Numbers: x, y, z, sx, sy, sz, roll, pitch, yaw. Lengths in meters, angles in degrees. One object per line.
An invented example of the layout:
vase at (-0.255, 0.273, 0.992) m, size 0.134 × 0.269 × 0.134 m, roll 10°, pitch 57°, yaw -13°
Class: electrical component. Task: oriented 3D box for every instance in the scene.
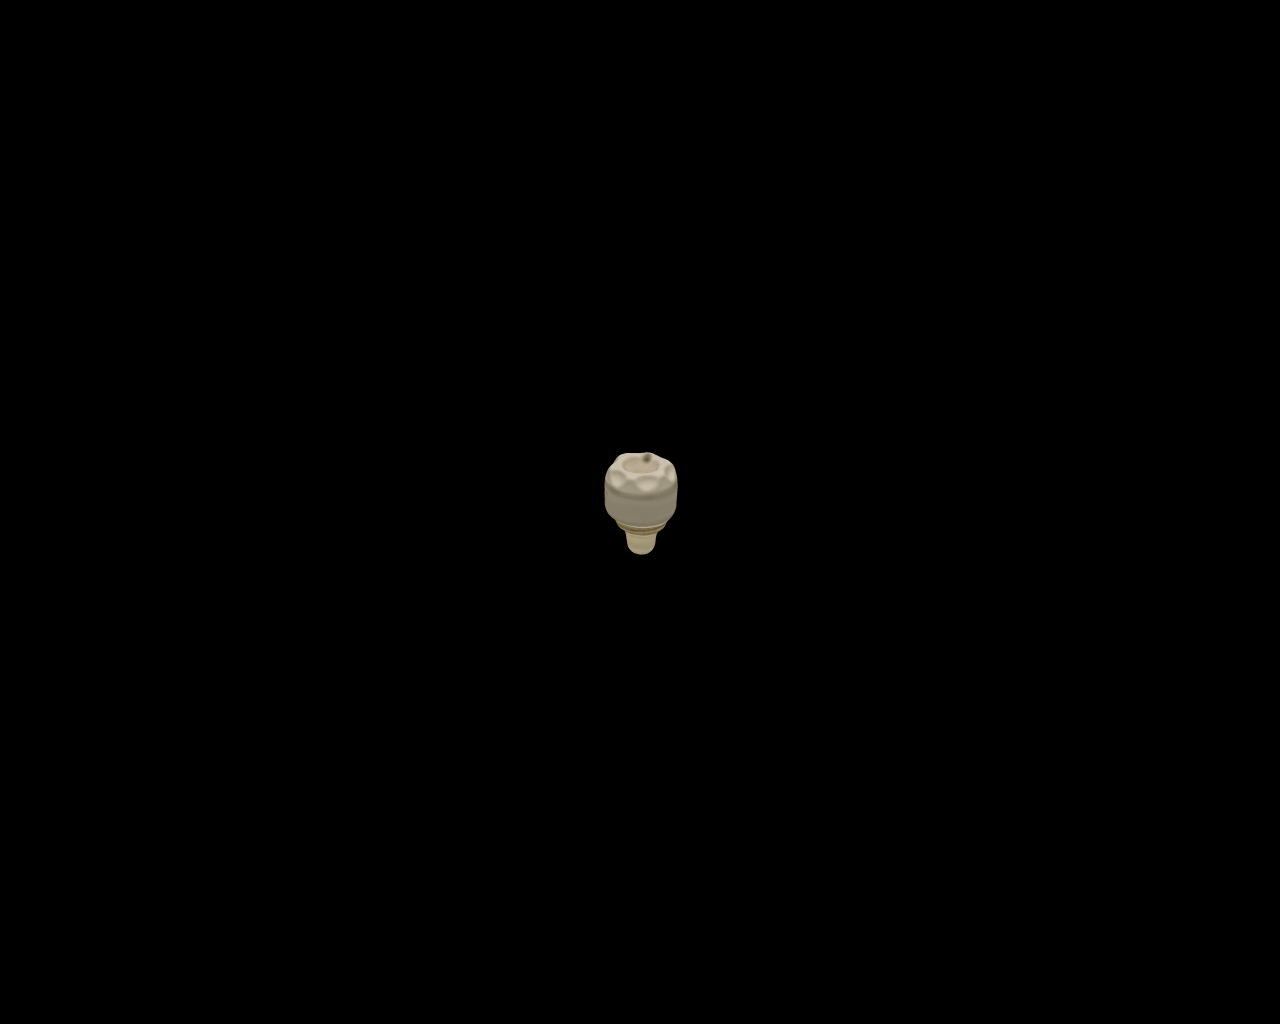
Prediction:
electrical component at (0.001, -0.003, 0.650) m, size 0.043 × 0.062 × 0.043 m, roll 0°, pitch 29°, yaw 0°
